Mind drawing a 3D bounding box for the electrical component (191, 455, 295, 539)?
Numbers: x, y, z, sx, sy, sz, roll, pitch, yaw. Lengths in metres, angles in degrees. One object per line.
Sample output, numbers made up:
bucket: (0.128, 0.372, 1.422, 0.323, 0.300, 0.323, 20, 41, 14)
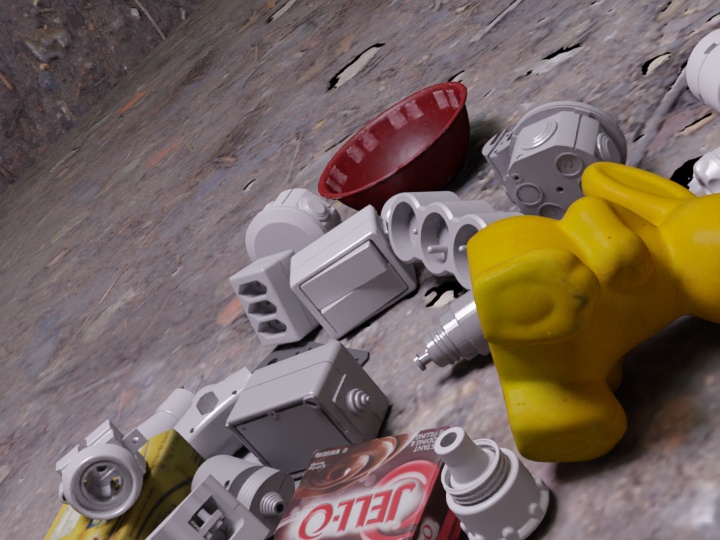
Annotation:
electrical component: (-0.071, 0.145, 0.687, 0.043, 0.043, 0.081, -49, 25, -24)

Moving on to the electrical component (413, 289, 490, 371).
electrical component: (0.069, 0.038, 0.683, 0.078, 0.040, 0.040, -35, 22, 9)

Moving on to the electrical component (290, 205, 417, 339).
electrical component: (0.000, 0.000, 0.834, 0.096, 0.061, 0.061, -33, 22, 13)

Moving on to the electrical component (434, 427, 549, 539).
electrical component: (0.061, 0.105, 0.536, 0.048, 0.062, 0.048, -32, 23, 15)

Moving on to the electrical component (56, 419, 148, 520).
electrical component: (-0.163, 0.129, 0.679, 0.066, 0.048, 0.055, -41, 15, -7)

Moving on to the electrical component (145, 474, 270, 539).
electrical component: (-0.097, 0.169, 0.612, 0.089, 0.056, 0.050, -47, 0, 35)

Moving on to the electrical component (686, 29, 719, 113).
electrical component: (0.250, -0.127, 0.706, 0.055, 0.055, 0.047, -34, 26, 11)

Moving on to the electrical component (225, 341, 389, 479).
electrical component: (-0.028, 0.089, 0.703, 0.096, 0.061, 0.061, -22, 27, 35)

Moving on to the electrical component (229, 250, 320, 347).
electrical component: (-0.056, 0.015, 0.890, 0.047, 0.065, 0.077, -14, 16, 46)

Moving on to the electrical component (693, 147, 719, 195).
electrical component: (0.232, -0.065, 0.638, 0.061, 0.035, 0.035, -33, 23, 8)

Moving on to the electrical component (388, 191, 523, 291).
electrical component: (0.085, -0.023, 0.763, 0.074, 0.052, 0.138, -4, 15, -27)

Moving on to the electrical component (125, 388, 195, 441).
electrical component: (-0.152, 0.126, 0.855, 0.044, 0.044, 0.065, -14, 28, 46)

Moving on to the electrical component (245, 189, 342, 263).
electrical component: (-0.057, -0.029, 0.957, 0.080, 0.080, 0.051, -25, 21, 31)

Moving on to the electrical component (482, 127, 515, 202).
electrical component: (0.121, -0.082, 0.827, 0.040, 0.046, 0.040, -32, 23, 15)

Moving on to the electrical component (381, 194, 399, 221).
electrical component: (0.038, -0.044, 0.885, 0.043, 0.043, 0.062, -33, 22, 14)

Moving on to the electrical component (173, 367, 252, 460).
electrical component: (-0.105, 0.109, 0.811, 0.077, 0.043, 0.079, -42, 22, -8)

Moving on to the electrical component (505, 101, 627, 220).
electrical component: (0.140, -0.070, 0.733, 0.080, 0.080, 0.051, -22, 32, 35)
